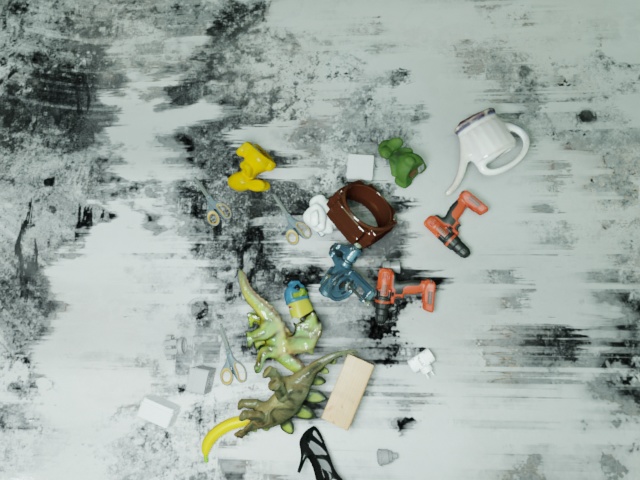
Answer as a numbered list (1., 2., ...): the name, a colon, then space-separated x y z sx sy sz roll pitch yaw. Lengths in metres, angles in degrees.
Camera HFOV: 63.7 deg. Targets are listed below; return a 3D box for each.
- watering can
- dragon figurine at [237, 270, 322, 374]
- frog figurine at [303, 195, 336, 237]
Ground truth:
1. watering can: 0.530 -0.307 1.735 0.348 0.103 0.227 -28 76 -3
2. dragon figurine: -0.112 0.276 1.612 0.242 0.123 0.407 -10 99 8
3. frog figurine: 0.005 -0.085 1.695 0.123 0.158 0.139 -10 78 1
